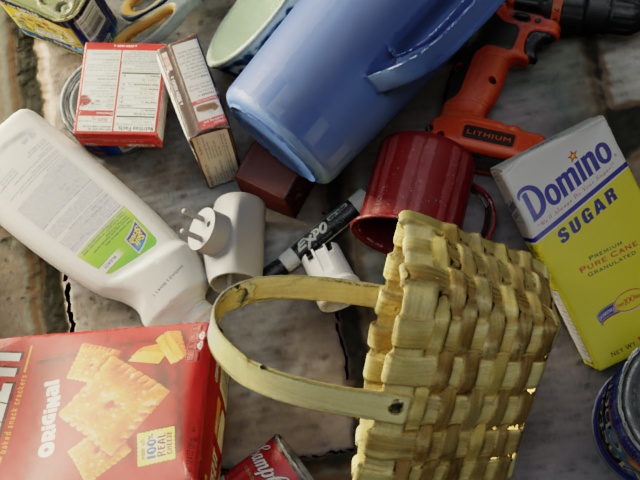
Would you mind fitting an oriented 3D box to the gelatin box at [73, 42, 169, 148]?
[{"bbox_3d":[-0.168,-0.124,0.919,0.073,0.030,0.089,2,74,6],"label":"gelatin box"}]

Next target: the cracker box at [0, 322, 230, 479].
[{"bbox_3d":[-0.183,0.147,0.820,0.214,0.072,0.164,-5,42,6],"label":"cracker box"}]

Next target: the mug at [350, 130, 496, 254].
[{"bbox_3d":[0.090,-0.032,0.868,0.117,0.093,0.081,19,71,-9],"label":"mug"}]

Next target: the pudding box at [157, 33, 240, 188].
[{"bbox_3d":[-0.099,-0.105,0.898,0.039,0.113,0.090,-21,73,-2],"label":"pudding box"}]

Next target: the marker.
[{"bbox_3d":[-0.006,0.001,0.902,0.121,0.020,0.020,-39,73,-5],"label":"marker"}]

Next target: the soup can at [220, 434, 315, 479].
[{"bbox_3d":[-0.053,0.207,0.822,0.102,0.068,0.068,-37,72,-3],"label":"soup can"}]

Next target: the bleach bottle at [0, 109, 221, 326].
[{"bbox_3d":[-0.189,0.001,0.906,0.251,0.068,0.102,40,85,14],"label":"bleach bottle"}]

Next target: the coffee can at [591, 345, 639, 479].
[{"bbox_3d":[0.255,0.125,0.766,0.103,0.140,0.103,-2,73,7],"label":"coffee can"}]

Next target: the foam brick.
[{"bbox_3d":[-0.029,-0.067,0.908,0.051,0.053,0.078,26,79,14],"label":"foam brick"}]

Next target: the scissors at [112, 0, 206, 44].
[{"bbox_3d":[-0.105,-0.234,0.959,0.202,0.016,0.096,-35,44,3],"label":"scissors"}]

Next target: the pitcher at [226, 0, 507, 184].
[{"bbox_3d":[0.047,-0.162,0.828,0.145,0.149,0.243,39,84,11],"label":"pitcher"}]

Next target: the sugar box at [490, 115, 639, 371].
[{"bbox_3d":[0.213,0.002,0.829,0.093,0.048,0.176,-28,95,-1],"label":"sugar box"}]

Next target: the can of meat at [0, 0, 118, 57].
[{"bbox_3d":[-0.241,-0.214,0.964,0.102,0.084,0.057,24,78,14],"label":"can of meat"}]

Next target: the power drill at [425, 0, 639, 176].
[{"bbox_3d":[0.175,-0.145,0.903,0.184,0.057,0.187,11,72,15],"label":"power drill"}]

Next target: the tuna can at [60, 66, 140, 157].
[{"bbox_3d":[-0.188,-0.120,0.955,0.086,0.033,0.086,-2,73,7],"label":"tuna can"}]
